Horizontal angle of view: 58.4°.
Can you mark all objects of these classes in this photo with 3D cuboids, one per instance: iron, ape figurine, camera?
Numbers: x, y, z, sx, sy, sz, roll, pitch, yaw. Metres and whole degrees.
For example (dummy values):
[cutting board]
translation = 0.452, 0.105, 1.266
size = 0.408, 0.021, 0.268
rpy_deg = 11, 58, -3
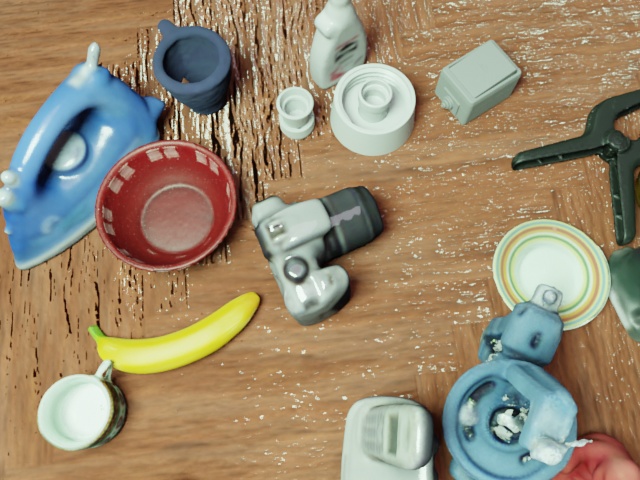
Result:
[iron]
translation = -0.291, -0.093, 0.646
size = 0.118, 0.141, 0.258
rpy_deg = 26, 74, 9
[ape figurine]
translation = 0.280, 0.228, 0.562
size = 0.076, 0.092, 0.077
rpy_deg = -38, 75, -11
[camera]
translation = 0.006, 0.002, 0.633
size = 0.137, 0.101, 0.143
rpy_deg = -23, 73, -7

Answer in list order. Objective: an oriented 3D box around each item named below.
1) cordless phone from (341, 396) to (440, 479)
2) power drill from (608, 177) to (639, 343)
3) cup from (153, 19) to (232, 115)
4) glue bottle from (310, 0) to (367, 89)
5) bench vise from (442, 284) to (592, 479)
[cordless phone]
translation = 0.067, 0.216, 0.519
size = 0.094, 0.185, 0.147
rpy_deg = 1, 72, 1
[power drill]
translation = 0.370, 0.039, 0.561
size = 0.075, 0.208, 0.229
rpy_deg = -19, 73, -5
[cup]
translation = -0.156, -0.207, 0.705
size = 0.092, 0.095, 0.117
rpy_deg = -36, 75, -10
[glue bottle]
translation = 0.022, -0.251, 0.676
size = 0.078, 0.173, 0.037
rpy_deg = -39, 75, -11
[bench vise]
translation = 0.179, 0.131, 0.527
size = 0.121, 0.220, 0.207
rpy_deg = 5, 72, 3
